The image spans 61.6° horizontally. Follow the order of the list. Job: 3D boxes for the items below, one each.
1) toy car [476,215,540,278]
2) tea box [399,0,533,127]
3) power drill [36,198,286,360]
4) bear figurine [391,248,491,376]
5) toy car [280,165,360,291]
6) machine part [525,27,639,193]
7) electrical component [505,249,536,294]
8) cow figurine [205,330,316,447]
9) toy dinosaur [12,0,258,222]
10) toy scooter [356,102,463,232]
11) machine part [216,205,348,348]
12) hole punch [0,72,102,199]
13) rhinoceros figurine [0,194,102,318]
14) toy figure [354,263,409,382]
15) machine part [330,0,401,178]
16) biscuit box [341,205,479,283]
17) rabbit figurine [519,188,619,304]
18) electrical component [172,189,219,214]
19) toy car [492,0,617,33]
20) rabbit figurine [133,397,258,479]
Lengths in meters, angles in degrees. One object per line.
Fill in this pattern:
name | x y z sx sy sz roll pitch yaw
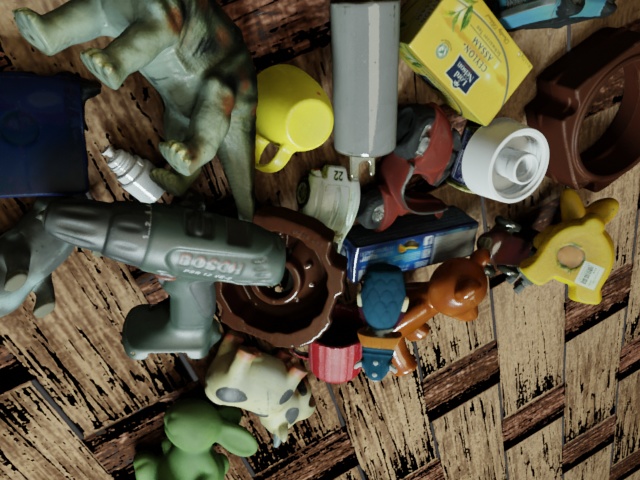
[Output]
toy car | 0.288 0.012 0.834 0.202 0.053 0.089 4 111 -56
tea box | 0.170 -0.229 0.656 0.169 0.068 0.098 29 101 -36
power drill | -0.164 0.041 0.564 0.232 0.086 0.207 4 132 -20
bear figurine | 0.167 0.099 0.769 0.196 0.120 0.131 -23 110 34
toy car | -0.001 -0.002 0.705 0.073 0.056 0.201 3 116 -27
machine part | 0.416 -0.186 0.790 0.201 0.087 0.201 -36 125 -3
electrical component | 0.368 0.049 0.937 0.094 0.021 0.063 -46 127 2
cow figurine | -0.080 0.220 0.776 0.194 0.086 0.127 31 94 -38
toy dinosaur | -0.124 -0.171 0.514 0.192 0.131 0.404 -53 143 -19
toy scooter | 0.134 -0.085 0.715 0.135 0.075 0.183 14 113 -31
machine part | -0.052 0.044 0.663 0.179 0.056 0.179 3 110 9
hole punch | -0.276 -0.096 0.501 0.142 0.092 0.115 -5 115 -20
rhinoceros figurine | -0.308 0.019 0.538 0.190 0.112 0.073 -45 156 -13
toy figure | 0.082 0.110 0.715 0.058 0.064 0.154 -8 106 -48
machine part | 0.052 -0.185 0.614 0.079 0.079 0.242 -13 120 -20
biscuit box | 0.124 0.004 0.767 0.203 0.063 0.059 -11 122 -20
rabbit figurine | 0.391 0.002 0.844 0.173 0.122 0.162 -12 115 -67
electrical component | -0.157 -0.007 0.633 0.078 0.045 0.102 22 106 -32
toy car | 0.284 -0.311 0.647 0.162 0.109 0.102 -16 106 -28
rabbit figurine | -0.169 0.293 0.749 0.159 0.121 0.170 -7 123 -30
